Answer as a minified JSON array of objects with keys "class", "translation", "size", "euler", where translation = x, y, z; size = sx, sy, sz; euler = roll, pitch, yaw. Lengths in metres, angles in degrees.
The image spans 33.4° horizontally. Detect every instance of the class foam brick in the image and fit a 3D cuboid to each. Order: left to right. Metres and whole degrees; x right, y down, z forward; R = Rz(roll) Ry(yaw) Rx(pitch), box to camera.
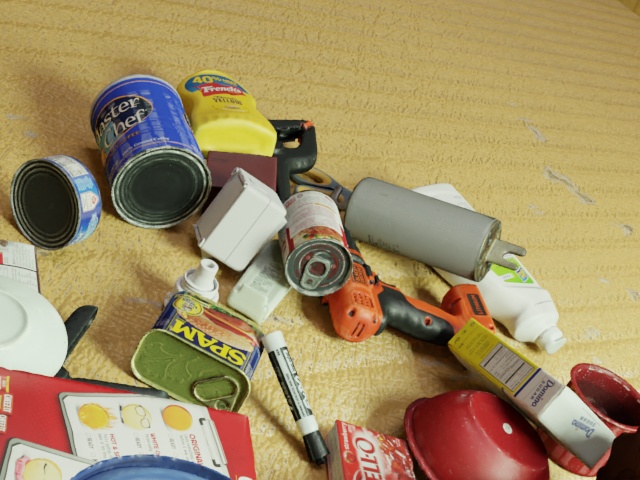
[{"class":"foam brick","translation":[-0.087,-0.059,1.158],"size":[0.078,0.051,0.053],"euler":[6,53,-4]}]

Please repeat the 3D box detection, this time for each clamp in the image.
[{"class":"clamp","translation":[-0.202,0.116,0.830],"size":[0.120,0.039,0.171],"euler":[35,35,21]},{"class":"clamp","translation":[-0.056,-0.096,1.278],"size":[0.165,0.036,0.209],"euler":[37,35,20]}]

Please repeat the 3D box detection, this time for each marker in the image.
[{"class":"marker","translation":[-0.020,0.137,0.925],"size":[0.020,0.020,0.121],"euler":[-10,72,-48]}]

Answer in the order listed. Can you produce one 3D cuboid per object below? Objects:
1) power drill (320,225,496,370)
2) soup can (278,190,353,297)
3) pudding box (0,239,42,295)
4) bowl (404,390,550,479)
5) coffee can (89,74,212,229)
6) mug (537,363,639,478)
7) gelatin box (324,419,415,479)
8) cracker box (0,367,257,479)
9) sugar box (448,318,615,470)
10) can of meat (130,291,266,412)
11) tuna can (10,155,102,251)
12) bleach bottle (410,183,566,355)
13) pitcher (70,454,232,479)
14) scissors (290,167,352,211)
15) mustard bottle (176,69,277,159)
[{"class":"power drill","translation":[0.086,0.060,1.152],"size":[0.187,0.057,0.184],"euler":[16,31,-18]},{"class":"soup can","translation":[-0.007,0.001,1.091],"size":[0.068,0.069,0.102],"euler":[18,28,-18]},{"class":"pudding box","translation":[-0.289,0.036,0.882],"size":[0.113,0.039,0.090],"euler":[9,37,-26]},{"class":"bowl","translation":[0.156,0.191,0.974],"size":[0.162,0.055,0.162],"euler":[32,24,-17]},{"class":"coffee can","translation":[-0.179,-0.094,1.116],"size":[0.102,0.103,0.140],"euler":[10,34,-30]},{"class":"mug","translation":[0.277,0.181,1.095],"size":[0.093,0.082,0.117],"euler":[28,29,-1]},{"class":"gelatin box","translation":[0.045,0.202,0.914],"size":[0.073,0.030,0.089],"euler":[19,30,-17]},{"class":"cracker box","translation":[-0.150,0.184,0.727],"size":[0.213,0.072,0.164],"euler":[16,38,-24]},{"class":"sugar box","translation":[0.202,0.145,1.034],"size":[0.093,0.048,0.176],"euler":[44,-5,-28]},{"class":"can of meat","translation":[-0.102,0.097,0.929],"size":[0.102,0.057,0.084],"euler":[28,26,-2]},{"class":"tuna can","translation":[-0.244,-0.035,0.986],"size":[0.086,0.086,0.033],"euler":[38,29,17]},{"class":"bleach bottle","translation":[0.193,0.038,1.272],"size":[0.102,0.068,0.251],"euler":[-13,52,-40]},{"class":"pitcher","translation":[-0.099,0.231,0.525],"size":[0.149,0.243,0.145],"euler":[24,30,-9]},{"class":"scissors","translation":[0.041,-0.059,1.341],"size":[0.201,0.016,0.096],"euler":[2,39,-39]},{"class":"mustard bottle","translation":[-0.119,-0.153,1.243],"size":[0.096,0.058,0.192],"euler":[2,29,-21]}]
